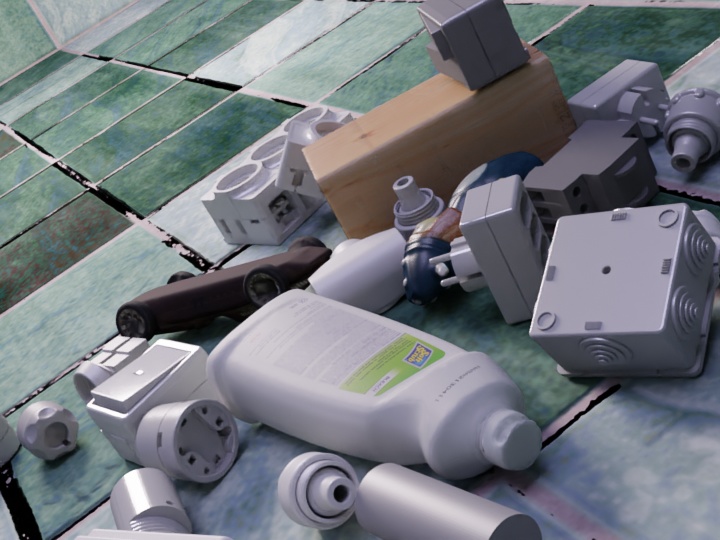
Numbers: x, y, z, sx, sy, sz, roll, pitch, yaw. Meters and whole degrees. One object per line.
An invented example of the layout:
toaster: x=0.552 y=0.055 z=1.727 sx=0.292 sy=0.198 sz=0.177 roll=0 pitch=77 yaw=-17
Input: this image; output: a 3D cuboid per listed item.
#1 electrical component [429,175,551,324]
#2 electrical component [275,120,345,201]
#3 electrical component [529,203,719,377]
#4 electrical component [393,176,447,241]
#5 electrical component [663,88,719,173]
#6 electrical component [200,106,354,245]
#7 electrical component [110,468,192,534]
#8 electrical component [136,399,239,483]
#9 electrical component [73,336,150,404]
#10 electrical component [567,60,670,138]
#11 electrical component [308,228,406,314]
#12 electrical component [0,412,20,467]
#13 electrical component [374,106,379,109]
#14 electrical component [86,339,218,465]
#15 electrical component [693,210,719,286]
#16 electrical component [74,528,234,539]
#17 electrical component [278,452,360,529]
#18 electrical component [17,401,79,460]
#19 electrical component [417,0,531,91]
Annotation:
electrical component: x=0.084 y=-0.008 z=0.713 sx=0.076 sy=0.083 sz=0.047 roll=-17 pitch=28 yaw=23
electrical component: x=-0.025 y=-0.098 z=0.971 sx=0.089 sy=0.055 sz=0.050 roll=14 pitch=30 yaw=-5
electrical component: x=0.151 y=0.012 z=0.617 sx=0.100 sy=0.048 sz=0.099 roll=-5 pitch=56 yaw=40
electrical component: x=0.046 y=-0.044 z=0.842 sx=0.043 sy=0.062 sz=0.043 roll=-22 pitch=30 yaw=14
electrical component: x=0.237 y=-0.095 z=0.765 sx=0.048 sy=0.048 sz=0.062 roll=-6 pitch=41 yaw=39
electrical component: x=-0.073 y=-0.095 z=1.058 sx=0.089 sy=0.061 sz=0.150 roll=3 pitch=40 yaw=48
electrical component: x=-0.128 y=0.161 z=0.668 sx=0.043 sy=0.043 sz=0.081 roll=-33 pitch=26 yaw=-8
electrical component: x=-0.118 y=0.116 z=0.730 sx=0.047 sy=0.055 sz=0.055 roll=-8 pitch=32 yaw=44
electrical component: x=-0.199 y=0.086 z=0.878 sx=0.066 sy=0.048 sz=0.055 roll=0 pitch=31 yaw=46
electrical component: x=0.214 y=-0.124 z=0.835 sx=0.066 sy=0.047 sz=0.077 roll=-35 pitch=26 yaw=-12
electrical component: x=0.000 y=0.000 z=0.830 sx=0.077 sy=0.044 sz=0.079 roll=-31 pitch=25 yaw=-3
electrical component: x=-0.342 y=0.155 z=0.862 sx=0.052 sy=0.073 sz=0.138 roll=-8 pitch=33 yaw=37
electrical component: x=0.030 y=-0.124 z=1.006 sx=0.048 sy=0.062 sz=0.048 roll=-23 pitch=26 yaw=12
electrical component: x=-0.143 y=0.091 z=0.792 sx=0.062 sy=0.061 sz=0.096 roll=5 pitch=42 yaw=50
electrical component: x=0.206 y=-0.010 z=0.650 sx=0.035 sy=0.035 sz=0.061 roll=-21 pitch=29 yaw=18
electrical component: x=-0.084 y=0.180 z=0.514 sx=0.109 sy=0.108 sz=0.056 roll=-8 pitch=35 yaw=37
electrical component: x=-0.020 y=0.125 z=0.609 sx=0.043 sy=0.043 sz=0.062 roll=-40 pitch=6 yaw=-21
electrical component: x=-0.254 y=0.126 z=0.862 sx=0.043 sy=0.043 sz=0.062 roll=-41 pitch=27 yaw=-24
electrical component: x=0.084 y=-0.189 z=0.860 sx=0.061 sy=0.061 sz=0.096 roll=-29 pitch=26 yaw=1
